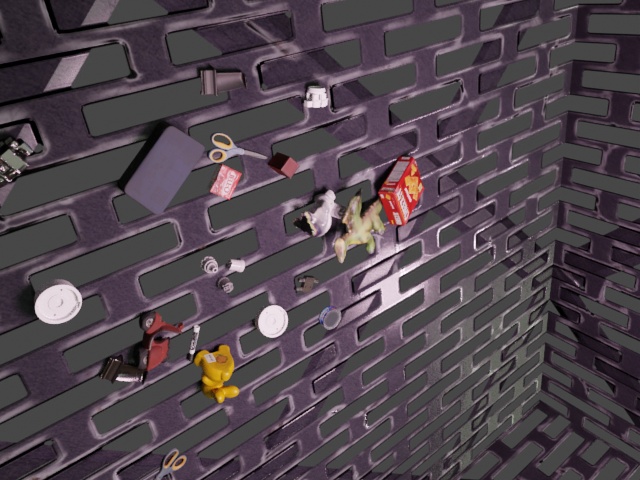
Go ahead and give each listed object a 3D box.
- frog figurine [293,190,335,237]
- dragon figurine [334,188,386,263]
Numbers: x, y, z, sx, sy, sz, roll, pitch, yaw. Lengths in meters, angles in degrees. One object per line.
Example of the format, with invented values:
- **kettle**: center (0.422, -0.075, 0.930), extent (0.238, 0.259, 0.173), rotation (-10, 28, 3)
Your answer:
- **frog figurine**: center (0.005, -0.088, 1.748), extent (0.162, 0.124, 0.134), rotation (-38, 161, -31)
- **dragon figurine**: center (0.154, -0.085, 1.818), extent (0.417, 0.123, 0.238), rotation (-61, 157, -23)
